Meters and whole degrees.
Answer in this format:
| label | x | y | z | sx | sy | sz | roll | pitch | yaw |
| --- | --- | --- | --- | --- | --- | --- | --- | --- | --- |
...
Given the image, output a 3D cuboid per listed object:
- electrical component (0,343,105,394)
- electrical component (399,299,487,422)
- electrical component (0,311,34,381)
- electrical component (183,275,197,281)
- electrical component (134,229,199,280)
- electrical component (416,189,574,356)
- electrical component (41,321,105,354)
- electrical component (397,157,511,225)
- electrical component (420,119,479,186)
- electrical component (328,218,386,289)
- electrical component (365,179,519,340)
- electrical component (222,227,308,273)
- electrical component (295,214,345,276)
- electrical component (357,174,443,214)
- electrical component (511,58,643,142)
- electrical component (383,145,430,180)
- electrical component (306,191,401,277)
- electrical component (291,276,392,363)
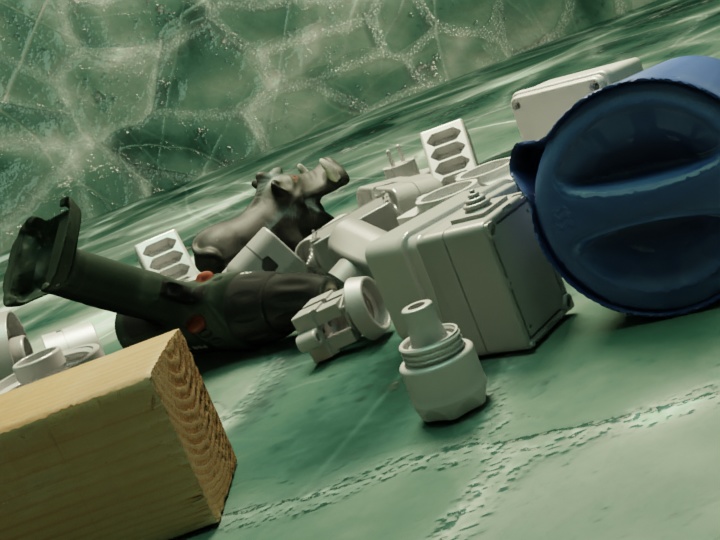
| label | x | y | z | sx | sy | sz | roll | pitch | yaw |
| --- | --- | --- | --- | --- | --- | --- | --- | --- | --- |
| electrical component | -0.251 | 0.097 | 0.875 | 0.108 | 0.060 | 0.108 | -21 | 12 | 4 |
| electrical component | 0.041 | 0.047 | 0.581 | 0.043 | 0.062 | 0.043 | -21 | 12 | 5 |
| electrical component | -0.332 | 0.088 | 0.980 | 0.064 | 0.099 | 0.099 | -16 | 11 | -6 |
| electrical component | -0.154 | 0.033 | 1.009 | 0.055 | 0.055 | 0.047 | -16 | 10 | 27 |
| electrical component | -0.196 | 0.015 | 1.137 | 0.047 | 0.083 | 0.075 | -25 | -26 | -14 |
| electrical component | 0.077 | -0.003 | 0.656 | 0.061 | 0.096 | 0.062 | -13 | 15 | 41 |
| electrical component | -0.264 | 0.079 | 1.000 | 0.047 | 0.055 | 0.055 | -21 | 11 | -16 |
| electrical component | 0.132 | -0.053 | 0.871 | 0.105 | 0.060 | 0.186 | -31 | 15 | -39 |
| electrical component | 0.102 | -0.099 | 1.120 | 0.047 | 0.083 | 0.075 | -19 | -26 | 11 |
| electrical component | 0.000 | 0.000 | 0.894 | 0.079 | 0.043 | 0.077 | -49 | 38 | -11 |
| electrical component | 0.071 | -0.007 | 0.733 | 0.113 | 0.078 | 0.057 | -29 | 11 | -32 |
| electrical component | -0.088 | 0.002 | 0.977 | 0.059 | 0.054 | 0.095 | -48 | 3 | -5 |
| electrical component | -0.012 | -0.026 | 1.042 | 0.079 | 0.044 | 0.077 | -14 | 14 | 32 |
| electrical component | 0.045 | -0.062 | 1.055 | 0.059 | 0.053 | 0.095 | -16 | 12 | -23 |
| electrical component | 0.195 | -0.113 | 0.911 | 0.056 | 0.108 | 0.109 | -27 | 13 | -33 |
| electrical component | 0.049 | -0.099 | 1.183 | 0.047 | 0.076 | 0.066 | -10 | 16 | 44 |
| electrical component | -0.002 | -0.020 | 0.974 | 0.096 | 0.061 | 0.061 | -29 | 11 | 5 |
| electrical component | -0.011 | 0.034 | 0.777 | 0.055 | 0.048 | 0.066 | -25 | 10 | 24 |
